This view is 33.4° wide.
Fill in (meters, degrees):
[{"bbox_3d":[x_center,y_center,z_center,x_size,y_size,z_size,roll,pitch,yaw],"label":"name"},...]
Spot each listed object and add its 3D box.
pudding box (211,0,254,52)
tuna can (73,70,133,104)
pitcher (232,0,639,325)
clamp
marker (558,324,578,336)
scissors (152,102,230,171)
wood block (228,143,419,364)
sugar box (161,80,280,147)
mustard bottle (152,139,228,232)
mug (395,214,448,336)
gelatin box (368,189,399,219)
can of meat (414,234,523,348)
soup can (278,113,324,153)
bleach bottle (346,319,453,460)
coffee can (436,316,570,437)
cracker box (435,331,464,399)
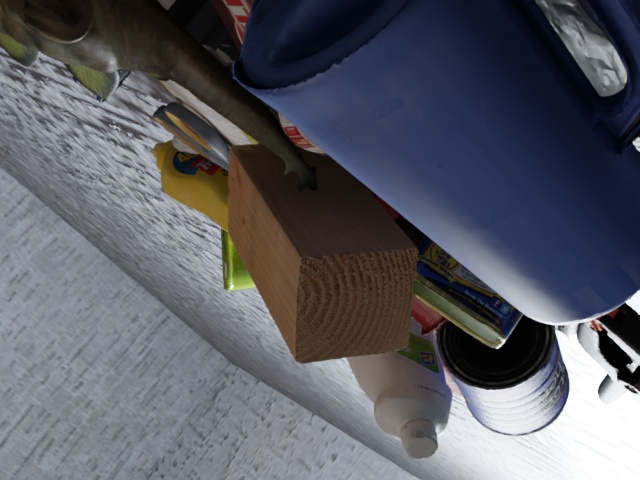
[{"bbox_3d":[-0.035,-0.156,0.648,0.090,0.039,0.113,22,148,48],"label":"pudding box"},{"bbox_3d":[-0.180,-0.164,0.945,0.033,0.086,0.086,39,168,-9],"label":"tuna can"},{"bbox_3d":[0.088,-0.061,0.541,0.242,0.145,0.149,40,180,-33],"label":"pitcher"},{"bbox_3d":[0.259,0.108,0.873,0.209,0.036,0.165,46,165,-32],"label":"clamp"},{"bbox_3d":[0.204,0.052,0.857,0.020,0.020,0.121,32,167,18],"label":"marker"},{"bbox_3d":[-0.070,-0.066,0.964,0.202,0.016,0.096,34,170,7],"label":"scissors"},{"bbox_3d":[-0.006,0.002,0.847,0.206,0.090,0.090,-125,34,-57],"label":"wood block"},{"bbox_3d":[-0.075,-0.113,0.947,0.093,0.048,0.176,27,168,37],"label":"sugar box"},{"bbox_3d":[-0.111,-0.063,1.129,0.192,0.096,0.058,28,127,36],"label":"mustard bottle"},{"bbox_3d":[0.090,0.015,0.905,0.081,0.093,0.117,42,-156,-1],"label":"mug"},{"bbox_3d":[0.045,-0.024,0.984,0.073,0.030,0.089,43,167,-31],"label":"gelatin box"},{"bbox_3d":[0.121,0.021,0.818,0.102,0.084,0.057,34,167,9],"label":"can of meat"},{"bbox_3d":[0.020,-0.091,0.713,0.068,0.068,0.102,41,167,-21],"label":"soup can"},{"bbox_3d":[0.059,0.096,0.978,0.102,0.068,0.251,17,-148,-21],"label":"bleach bottle"},{"bbox_3d":[0.170,0.111,0.973,0.103,0.102,0.140,29,166,29],"label":"coffee can"},{"bbox_3d":[0.073,0.082,1.199,0.214,0.072,0.164,23,161,45],"label":"cracker box"}]
